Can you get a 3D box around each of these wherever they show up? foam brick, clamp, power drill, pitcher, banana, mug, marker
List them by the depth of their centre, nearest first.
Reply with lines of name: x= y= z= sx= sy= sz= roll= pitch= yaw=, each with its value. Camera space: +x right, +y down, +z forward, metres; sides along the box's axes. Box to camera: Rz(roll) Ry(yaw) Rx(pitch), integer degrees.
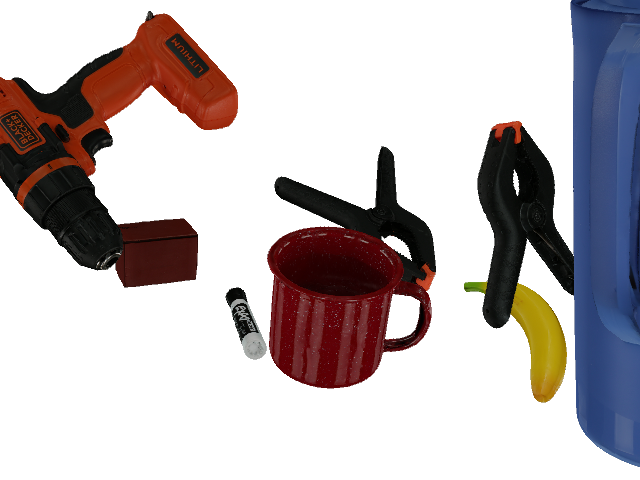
pitcher: x=0.184 y=-0.005 z=0.540 sx=0.149 sy=0.243 sz=0.145 roll=-4 pitch=18 yaw=-6
mug: x=0.019 y=0.049 z=0.744 sx=0.117 sy=0.081 sz=0.093 roll=5 pitch=31 yaw=-1
power drill: x=-0.157 y=-0.084 z=0.818 sx=0.187 sy=0.184 sz=0.057 roll=-33 pitch=-16 yaw=-28
clamp: x=0.166 y=-0.011 z=0.905 sx=0.120 sy=0.171 sz=0.039 roll=-27 pitch=11 yaw=-40
marker: x=-0.066 y=0.070 z=0.934 sx=0.020 sy=0.020 sz=0.121 roll=0 pitch=19 yaw=-13
foam brick: x=-0.171 y=0.012 z=1.106 sx=0.078 sy=0.051 sz=0.053 roll=-6 pitch=22 yaw=-20
banana: x=0.221 y=0.096 z=1.134 sx=0.069 sy=0.037 sz=0.198 roll=-28 pitch=36 yaw=0
clamp: x=0.054 y=-0.021 z=1.214 sx=0.164 sy=0.210 sz=0.036 roll=-14 pitch=-38 yaw=-24
